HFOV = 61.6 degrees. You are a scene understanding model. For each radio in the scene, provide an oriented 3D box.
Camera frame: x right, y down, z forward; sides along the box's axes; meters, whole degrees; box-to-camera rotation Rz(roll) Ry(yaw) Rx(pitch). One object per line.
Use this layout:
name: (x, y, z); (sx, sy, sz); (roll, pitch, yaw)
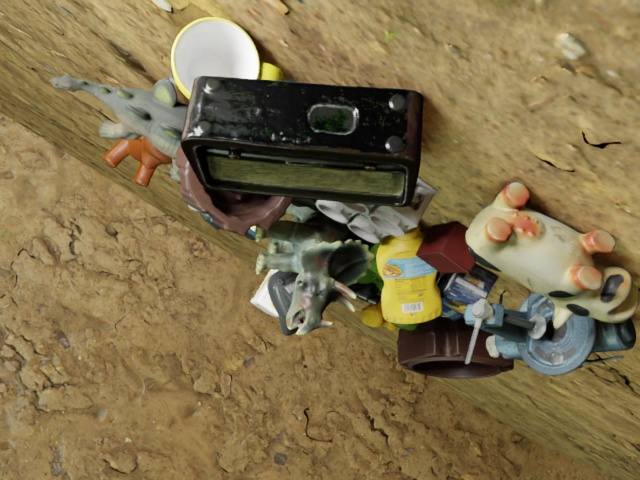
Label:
radio: (-0.014, -0.094, 0.535); (0.230, 0.073, 0.131); (4, 165, 3)

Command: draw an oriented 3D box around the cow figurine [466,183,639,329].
cow figurine: (0.247, 0.030, 0.573); (0.195, 0.085, 0.127); (28, 163, 0)

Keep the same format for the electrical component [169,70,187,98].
electrical component: (-0.171, -0.212, 0.766); (0.094, 0.021, 0.063); (35, 168, -14)

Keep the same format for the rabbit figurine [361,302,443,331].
rabbit figurine: (0.197, 0.149, 1.158); (0.173, 0.122, 0.162); (-10, 145, 45)

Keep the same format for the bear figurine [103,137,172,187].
bear figurine: (-0.365, -0.181, 1.148); (0.120, 0.132, 0.196); (37, 174, -36)

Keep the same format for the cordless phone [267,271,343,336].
cordless phone: (-0.020, 0.117, 1.034); (0.089, 0.146, 0.184); (51, 158, 32)

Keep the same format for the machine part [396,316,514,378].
machine part: (0.277, 0.226, 1.102); (0.201, 0.087, 0.201); (16, 154, -20)

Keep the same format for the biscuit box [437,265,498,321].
biscuit box: (0.237, 0.090, 0.918); (0.063, 0.059, 0.202); (29, 169, 9)

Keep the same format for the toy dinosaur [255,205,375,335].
toy dinosaur: (-0.002, 0.000, 0.930); (0.192, 0.131, 0.405); (10, -157, 4)

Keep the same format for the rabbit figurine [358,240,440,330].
rabbit figurine: (0.117, 0.067, 0.958); (0.170, 0.121, 0.159); (23, 158, 13)

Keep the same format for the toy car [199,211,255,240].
toy car: (-0.188, -0.068, 1.223); (0.162, 0.103, 0.109); (16, 167, 18)

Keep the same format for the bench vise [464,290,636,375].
bench vise: (0.279, 0.119, 0.729); (0.240, 0.129, 0.224); (17, 169, -28)

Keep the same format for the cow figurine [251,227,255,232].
cow figurine: (-0.151, -0.097, 1.030); (0.167, 0.098, 0.068); (39, -171, -30)

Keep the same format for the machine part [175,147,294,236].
machine part: (-0.108, -0.097, 0.738); (0.179, 0.179, 0.056); (39, 170, -35)

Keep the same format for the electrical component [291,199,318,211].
electrical component: (-0.023, -0.081, 0.849); (0.102, 0.045, 0.078); (24, 166, -29)

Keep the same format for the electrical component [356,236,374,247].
electrical component: (0.061, 0.014, 1.074); (0.074, 0.048, 0.119); (36, 168, -22)

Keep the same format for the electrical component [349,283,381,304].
electrical component: (0.074, 0.084, 1.100); (0.134, 0.058, 0.115); (21, 174, 8)

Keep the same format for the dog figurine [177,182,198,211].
dog figurine: (-0.212, -0.117, 1.151); (0.172, 0.121, 0.191); (33, -173, -28)

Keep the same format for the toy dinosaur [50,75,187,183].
toy dinosaur: (-0.203, -0.156, 0.891); (0.471, 0.105, 0.199); (24, 168, -23)
